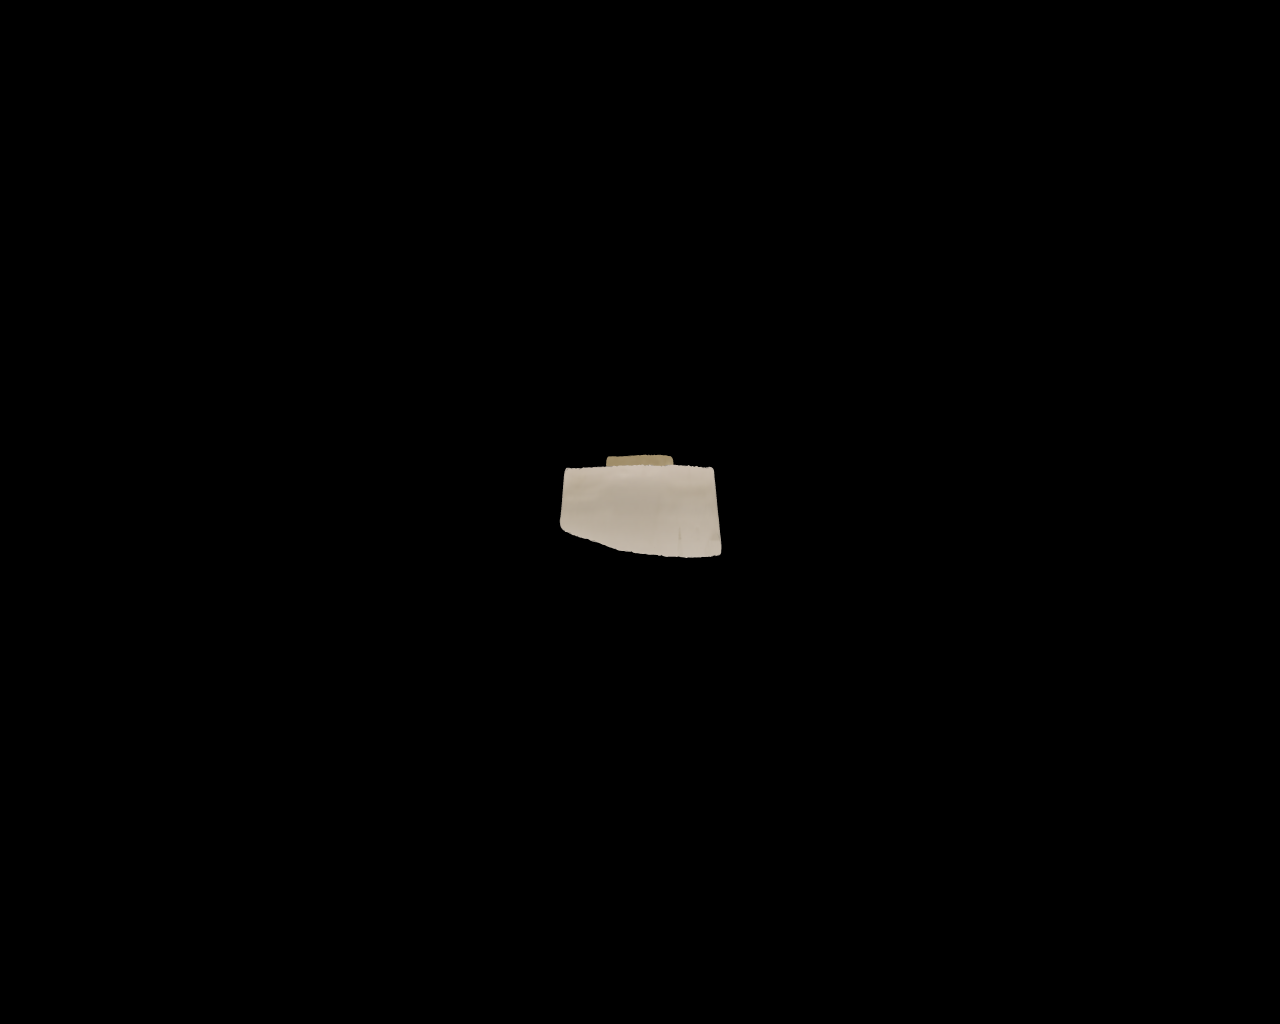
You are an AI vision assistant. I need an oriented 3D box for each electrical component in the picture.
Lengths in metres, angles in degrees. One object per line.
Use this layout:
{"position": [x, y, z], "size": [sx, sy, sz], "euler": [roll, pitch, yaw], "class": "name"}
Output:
{"position": [0.001, -0.003, 0.650], "size": [0.099, 0.064, 0.099], "euler": [0, 0, 0], "class": "electrical component"}
